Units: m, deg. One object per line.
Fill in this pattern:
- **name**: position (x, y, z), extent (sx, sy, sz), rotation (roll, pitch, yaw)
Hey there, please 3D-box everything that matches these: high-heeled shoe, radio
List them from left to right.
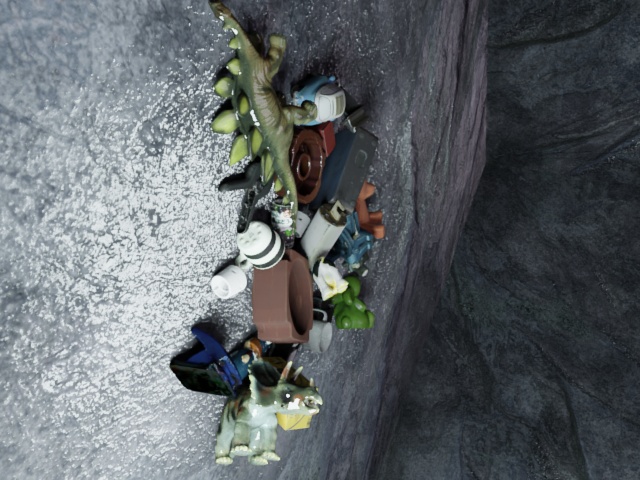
- **high-heeled shoe**: position (-0.078, 0.267, 1.362), extent (0.249, 0.086, 0.145), rotation (-51, 147, -34)
- **radio**: position (0.060, -0.171, 1.360), extent (0.073, 0.131, 0.229), rotation (25, 75, -25)

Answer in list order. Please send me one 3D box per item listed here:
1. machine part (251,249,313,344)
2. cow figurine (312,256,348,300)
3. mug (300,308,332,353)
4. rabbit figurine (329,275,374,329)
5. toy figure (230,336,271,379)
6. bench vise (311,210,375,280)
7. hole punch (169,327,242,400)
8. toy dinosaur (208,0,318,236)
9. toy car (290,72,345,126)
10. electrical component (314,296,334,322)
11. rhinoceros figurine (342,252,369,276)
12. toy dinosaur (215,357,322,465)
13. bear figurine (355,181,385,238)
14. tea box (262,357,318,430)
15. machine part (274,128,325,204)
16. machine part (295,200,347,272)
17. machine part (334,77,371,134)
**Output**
- **machine part**: position (-0.082, 0.129, 1.209), extent (0.201, 0.087, 0.201), rotation (41, 45, -69)
- **cow figurine**: position (0.017, 0.092, 1.309), extent (0.068, 0.098, 0.167), rotation (-29, 170, -5)
- **mug**: position (-0.029, 0.233, 1.416), extent (0.080, 0.107, 0.109), rotation (25, 75, -67)
- **rabbit figurine**: position (0.085, 0.192, 1.680), extent (0.159, 0.121, 0.170), rotation (17, 69, -59)
- **toy figure**: position (-0.162, 0.259, 1.195), extent (0.154, 0.064, 0.057), rotation (-44, 114, -53)
- **bench vise**: position (0.039, 0.027, 1.460), extent (0.240, 0.129, 0.223), rotation (-39, 151, -24)
- **hole punch**: position (-0.207, 0.236, 1.029), extent (0.142, 0.116, 0.092), rotation (79, 26, -44)
- **toy dinosaur**: position (-0.103, -0.216, 1.017), extent (0.198, 0.105, 0.470), rotation (-53, 135, -29)
- **toy car**: position (0.004, -0.312, 1.210), extent (0.162, 0.103, 0.109), rotation (-44, 140, -54)
- **electrical component**: position (-0.012, 0.224, 1.512), extent (0.115, 0.058, 0.134), rotation (0, 102, -68)
- **rhinoceros figurine**: position (0.114, 0.045, 1.674), extent (0.112, 0.073, 0.190), rotation (-66, 154, -25)
- **toy dinosaur**: position (-0.148, 0.369, 1.139), extent (0.405, 0.131, 0.192), rotation (-40, -142, 52)
- **bear figurine**: position (0.129, -0.113, 1.568), extent (0.120, 0.132, 0.195), rotation (-91, -177, -59)
- **tea box**: position (-0.084, 0.338, 1.203), extent (0.068, 0.170, 0.098), rotation (8, 97, -37)
- **machine part**: position (-0.049, -0.170, 1.225), extent (0.179, 0.056, 0.179), rotation (-39, 135, -54)
- **machine part**: position (-0.003, -0.004, 1.305), extent (0.079, 0.079, 0.243), rotation (-44, 168, -50)
- **machine part**: position (0.060, -0.327, 1.303), extent (0.084, 0.139, 0.039), rotation (-39, -178, -29)
